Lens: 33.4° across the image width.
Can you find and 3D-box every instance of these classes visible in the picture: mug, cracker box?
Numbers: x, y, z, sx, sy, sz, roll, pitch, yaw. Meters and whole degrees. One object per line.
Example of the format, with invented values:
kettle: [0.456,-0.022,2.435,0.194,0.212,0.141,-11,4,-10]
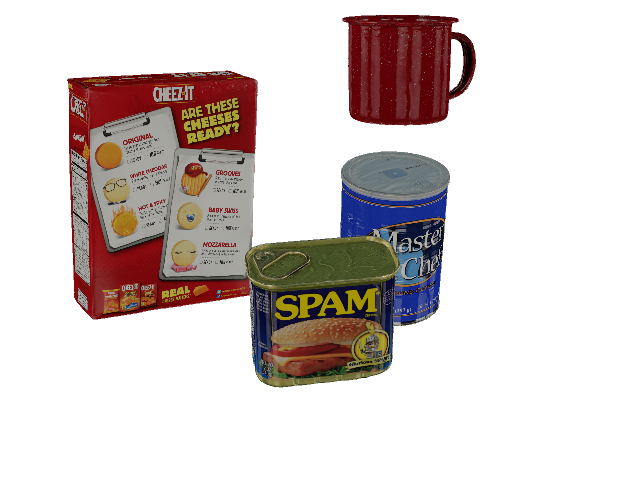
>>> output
mug: [0.074,-0.140,0.868,0.117,0.081,0.093,-8,17,-26]
cracker box: [-0.147,-0.046,0.995,0.163,0.214,0.072,-8,20,-29]

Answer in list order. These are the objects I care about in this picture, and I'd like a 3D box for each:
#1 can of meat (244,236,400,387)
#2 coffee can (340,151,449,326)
can of meat: [0.001,0.049,0.728,0.102,0.084,0.057,-5,29,-8]
coffee can: [0.069,-0.003,1.037,0.103,0.140,0.103,1,27,-1]
